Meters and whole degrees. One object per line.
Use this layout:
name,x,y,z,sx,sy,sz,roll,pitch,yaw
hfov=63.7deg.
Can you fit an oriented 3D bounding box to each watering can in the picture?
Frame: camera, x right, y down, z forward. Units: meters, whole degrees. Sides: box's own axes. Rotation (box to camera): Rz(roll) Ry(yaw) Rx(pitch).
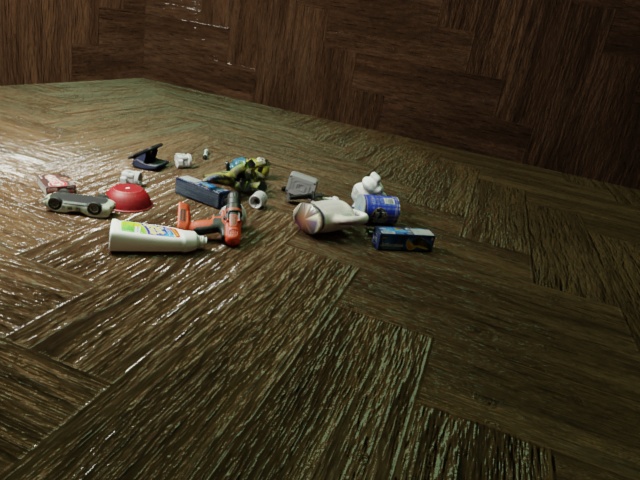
watering can,0.005,-0.088,1.750,0.225,0.103,0.349,-8,15,-36

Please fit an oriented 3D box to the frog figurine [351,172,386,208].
frog figurine,0.191,-0.190,1.978,0.138,0.157,0.124,24,24,31

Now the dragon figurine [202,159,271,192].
dragon figurine,-0.341,-0.234,1.947,0.242,0.122,0.412,-1,5,40
